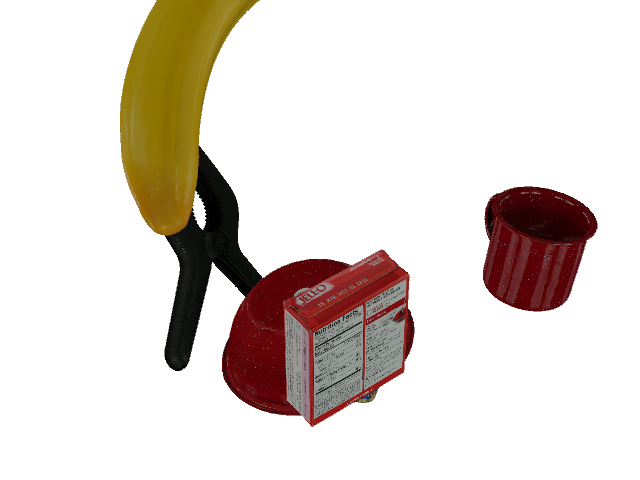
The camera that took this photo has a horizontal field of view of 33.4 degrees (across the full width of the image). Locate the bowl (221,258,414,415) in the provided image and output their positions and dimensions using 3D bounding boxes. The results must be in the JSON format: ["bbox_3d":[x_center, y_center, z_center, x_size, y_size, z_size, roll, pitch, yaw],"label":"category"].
[{"bbox_3d":[-0.008,0.063,0.856,0.162,0.055,0.162,-11,34,7],"label":"bowl"}]

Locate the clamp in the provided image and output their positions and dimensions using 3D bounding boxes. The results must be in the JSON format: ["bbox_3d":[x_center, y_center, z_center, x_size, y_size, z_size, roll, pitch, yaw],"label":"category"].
[{"bbox_3d":[-0.101,0.008,1.032,0.036,0.210,0.164,-8,1,38],"label":"clamp"}]

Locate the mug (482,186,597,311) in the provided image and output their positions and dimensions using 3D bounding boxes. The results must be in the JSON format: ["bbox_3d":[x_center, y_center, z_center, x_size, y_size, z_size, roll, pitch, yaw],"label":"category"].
[{"bbox_3d":[0.186,0.003,0.968,0.093,0.081,0.117,-14,39,-29],"label":"mug"}]

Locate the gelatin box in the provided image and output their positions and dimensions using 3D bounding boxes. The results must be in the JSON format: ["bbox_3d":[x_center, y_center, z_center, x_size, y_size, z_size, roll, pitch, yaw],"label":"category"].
[{"bbox_3d":[0.015,0.058,0.630,0.073,0.089,0.030,-27,48,-26],"label":"gelatin box"}]

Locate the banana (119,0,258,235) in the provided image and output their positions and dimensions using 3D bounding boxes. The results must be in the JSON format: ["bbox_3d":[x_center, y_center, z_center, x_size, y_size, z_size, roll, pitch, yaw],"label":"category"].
[{"bbox_3d":[-0.050,-0.093,0.498,0.070,0.197,0.037,22,-28,14],"label":"banana"}]

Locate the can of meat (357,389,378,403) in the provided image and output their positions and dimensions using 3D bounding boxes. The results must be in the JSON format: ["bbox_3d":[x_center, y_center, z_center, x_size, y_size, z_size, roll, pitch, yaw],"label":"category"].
[{"bbox_3d":[0.052,0.129,1.251,0.057,0.084,0.102,14,26,11],"label":"can of meat"}]
